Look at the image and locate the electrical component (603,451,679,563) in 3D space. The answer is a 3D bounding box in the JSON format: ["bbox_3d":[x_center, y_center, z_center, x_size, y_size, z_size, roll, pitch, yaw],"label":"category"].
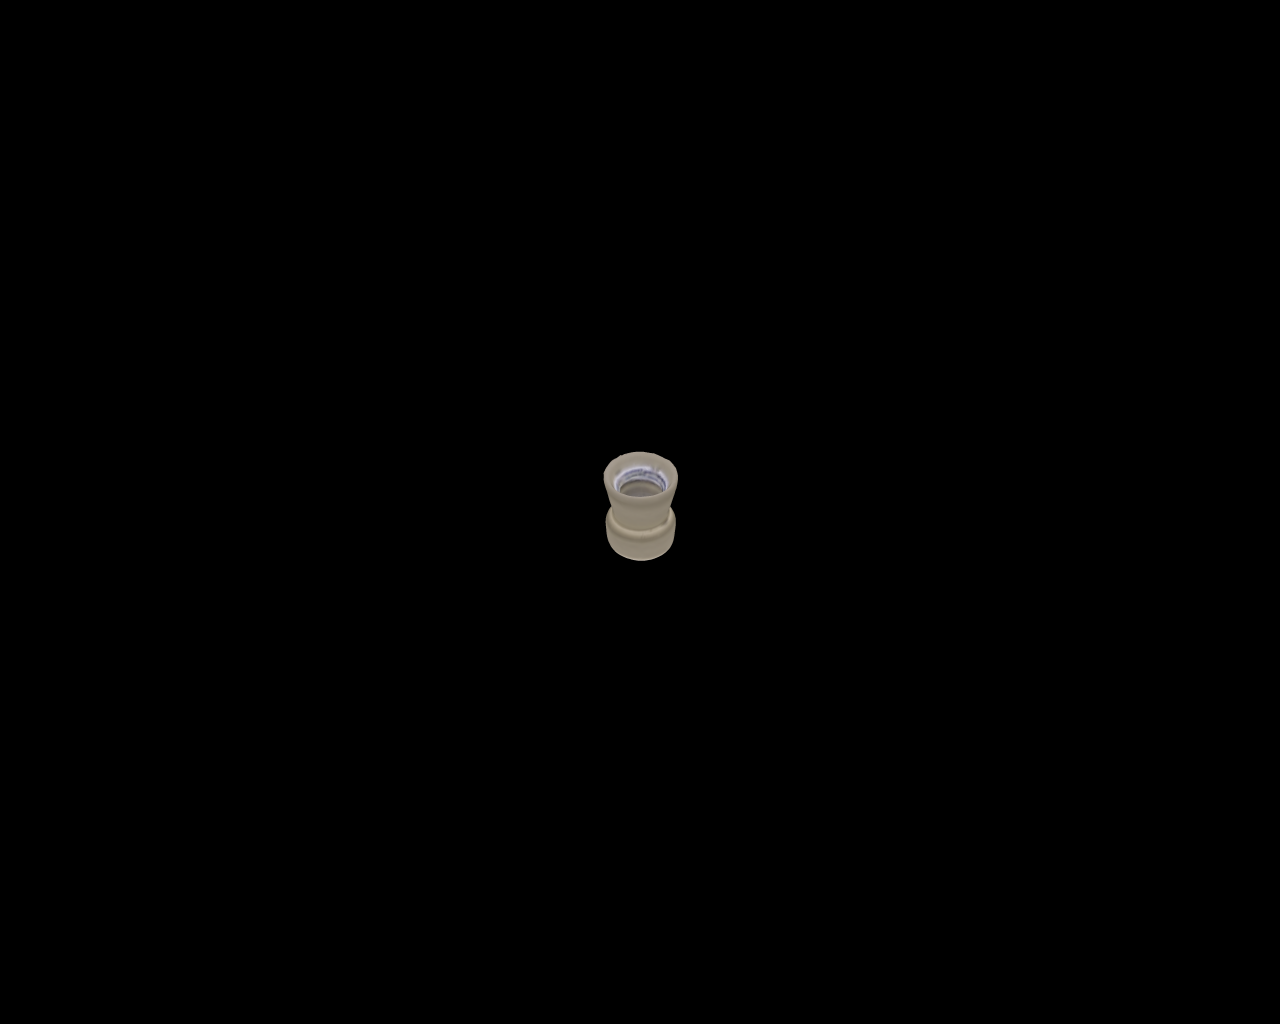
[{"bbox_3d":[0.001,-0.003,0.650,0.045,0.055,0.045,0,43,0],"label":"electrical component"}]
